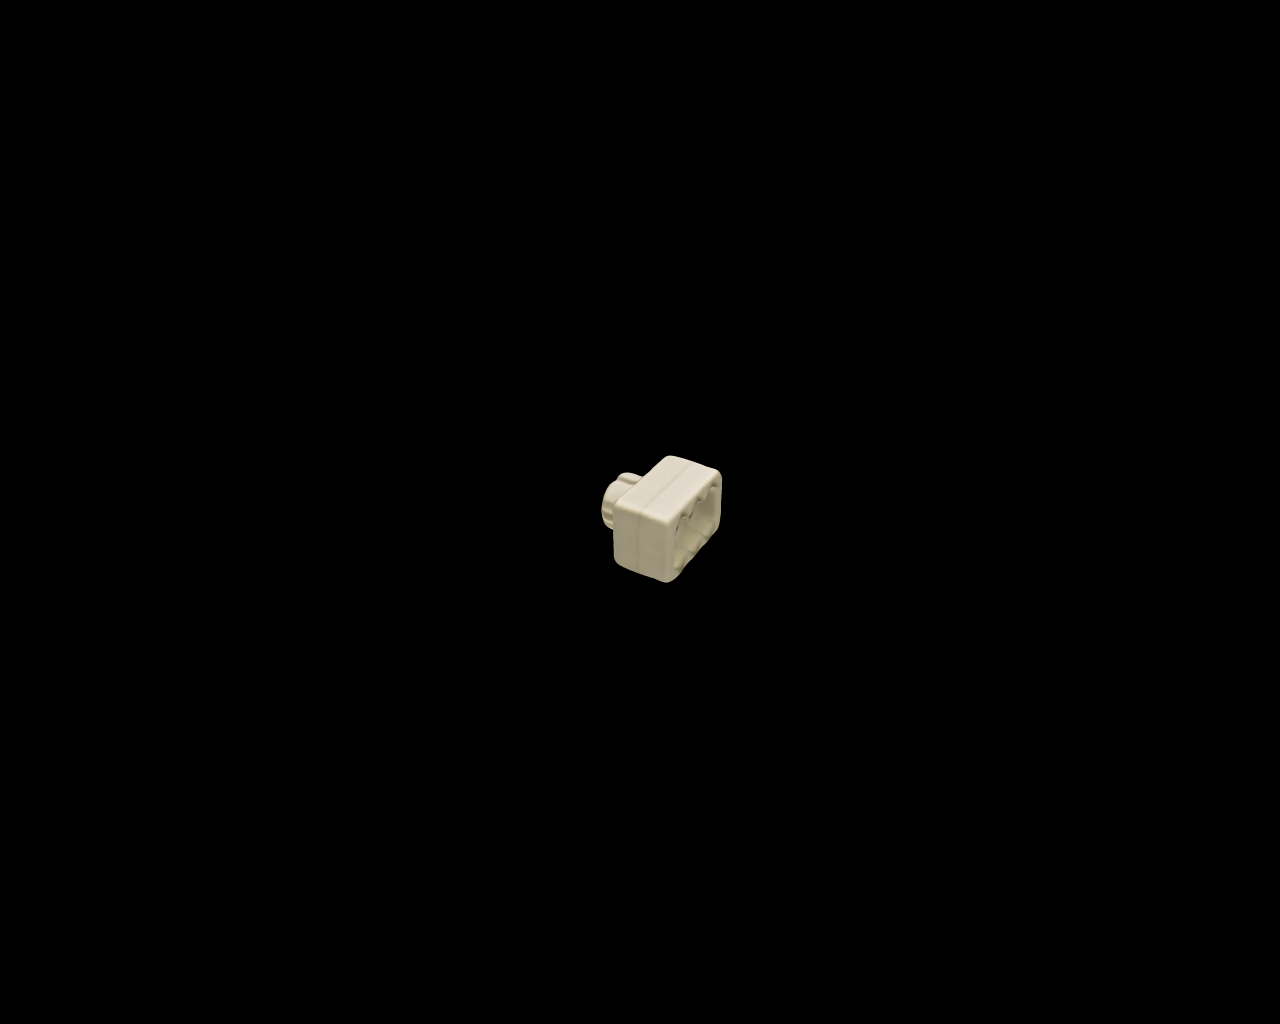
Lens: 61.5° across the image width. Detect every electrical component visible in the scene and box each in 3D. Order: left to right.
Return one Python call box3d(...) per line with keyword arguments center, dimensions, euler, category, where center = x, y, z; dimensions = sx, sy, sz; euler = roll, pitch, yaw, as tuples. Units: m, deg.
box3d(center=(0.001, -0.003, 0.650), dimensions=(0.077, 0.047, 0.066), euler=(20, 41, 25), category="electrical component")
